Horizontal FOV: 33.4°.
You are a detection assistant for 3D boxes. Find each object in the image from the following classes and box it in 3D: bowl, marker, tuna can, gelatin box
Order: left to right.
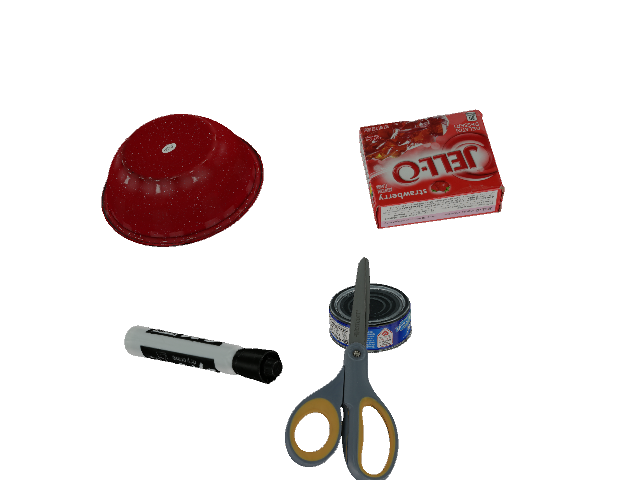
[{"bbox_3d":[-0.138,-0.070,1.016,0.162,0.162,0.055,0,-42,12],"label":"bowl"},{"bbox_3d":[-0.070,0.067,0.629,0.121,0.020,0.020,5,3,40],"label":"marker"},{"bbox_3d":[0.051,0.079,1.102,0.086,0.034,0.086,-3,28,1],"label":"tuna can"},{"bbox_3d":[0.076,-0.050,0.741,0.089,0.073,0.030,-8,-36,-1],"label":"gelatin box"}]

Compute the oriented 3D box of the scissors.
[{"bbox_3d":[0.011,0.102,0.855,0.096,0.202,0.016,-5,-34,-10],"label":"scissors"}]
